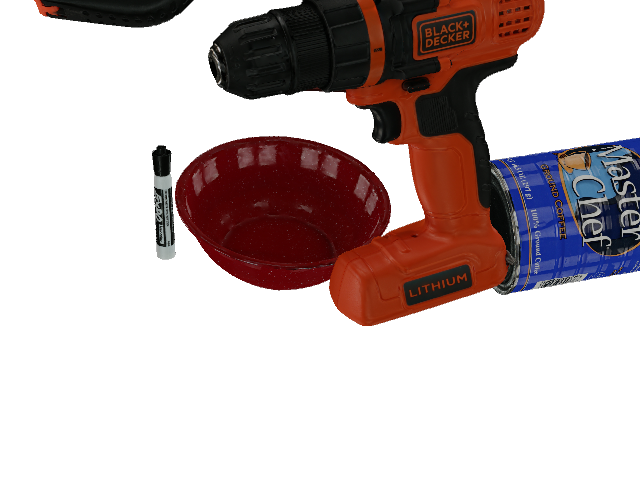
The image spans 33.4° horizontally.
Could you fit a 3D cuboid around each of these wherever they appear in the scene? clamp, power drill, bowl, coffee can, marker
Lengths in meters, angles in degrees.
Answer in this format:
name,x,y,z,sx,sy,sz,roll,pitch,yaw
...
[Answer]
name,x,y,z,sx,sy,sz,roll,pitch,yaw
clamp,-0.084,-0.189,0.698,0.210,0.164,0.036,-31,-15,-10
power drill,0.037,-0.049,0.581,0.184,0.188,0.057,-15,31,-17
bowl,-0.029,-0.012,0.809,0.162,0.055,0.162,4,39,-3
coffee can,0.196,-0.020,0.806,0.140,0.103,0.103,-9,1,-8
marker,-0.156,-0.038,1.064,0.020,0.121,0.020,1,28,-1

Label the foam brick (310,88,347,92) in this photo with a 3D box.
name,x,y,z,sx,sy,sz,roll,pitch,yaw
foam brick,0.011,-0.167,1.004,0.078,0.051,0.053,2,15,0
